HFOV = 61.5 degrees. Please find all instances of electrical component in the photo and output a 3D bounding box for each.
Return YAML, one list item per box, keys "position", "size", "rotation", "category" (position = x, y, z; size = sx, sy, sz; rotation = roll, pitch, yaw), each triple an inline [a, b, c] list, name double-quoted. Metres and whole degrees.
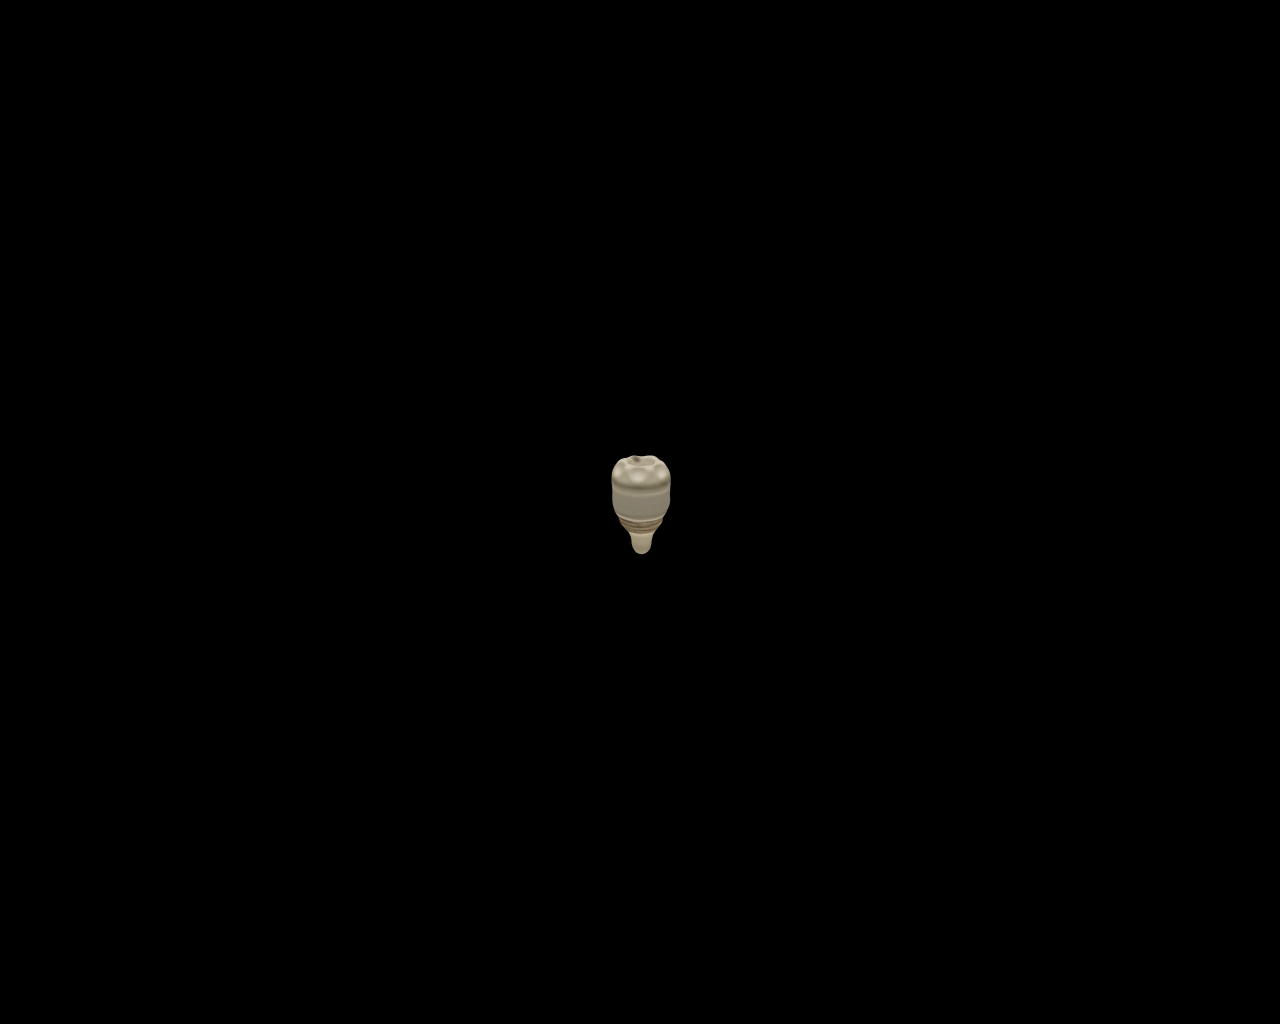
- position: [0.001, -0.003, 0.650]
  size: [0.035, 0.061, 0.035]
  rotation: [0, 22, 0]
  category: "electrical component"
